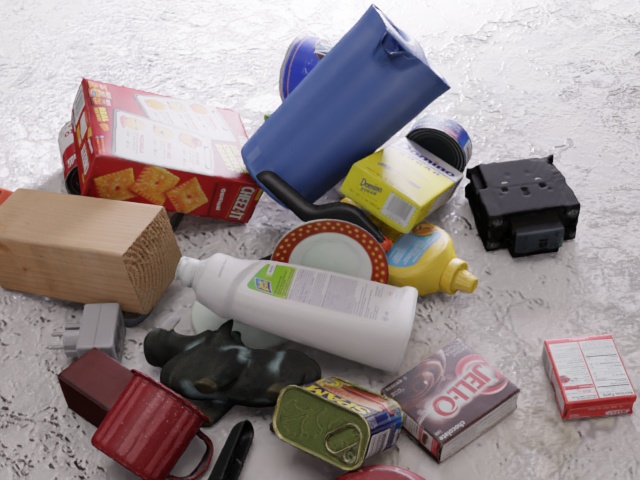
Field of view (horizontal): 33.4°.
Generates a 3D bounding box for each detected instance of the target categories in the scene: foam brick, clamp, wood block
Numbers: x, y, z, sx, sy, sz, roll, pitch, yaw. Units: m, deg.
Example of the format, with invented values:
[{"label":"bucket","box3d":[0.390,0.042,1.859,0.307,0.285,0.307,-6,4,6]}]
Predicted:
[{"label":"foam brick","box3d":[-0.221,0.158,1.097,0.078,0.053,0.051,27,51,28]},{"label":"clamp","box3d":[-0.008,0.001,1.199,0.172,0.120,0.039,20,16,17]},{"label":"clamp","box3d":[-0.090,0.261,0.963,0.209,0.036,0.165,-42,35,-25]},{"label":"wood block","box3d":[-0.272,0.011,1.211,0.206,0.090,0.090,7,43,25]}]

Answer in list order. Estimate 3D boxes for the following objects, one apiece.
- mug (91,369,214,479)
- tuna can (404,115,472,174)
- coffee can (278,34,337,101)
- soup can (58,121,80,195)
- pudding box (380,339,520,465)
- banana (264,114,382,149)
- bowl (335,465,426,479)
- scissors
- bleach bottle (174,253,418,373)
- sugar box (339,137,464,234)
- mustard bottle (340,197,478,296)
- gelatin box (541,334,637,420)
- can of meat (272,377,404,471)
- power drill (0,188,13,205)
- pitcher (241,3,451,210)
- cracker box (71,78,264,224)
[{"label":"mug","box3d":[-0.157,0.190,1.032,0.081,0.117,0.093,-57,18,-16]},{"label":"tuna can","box3d":[0.146,-0.113,1.336,0.086,0.086,0.033,15,44,20]},{"label":"coffee can","box3d":[0.029,-0.214,1.441,0.140,0.103,0.102,17,47,21]},{"label":"soup can","box3d":[-0.299,-0.103,1.374,0.068,0.068,0.102,-13,43,-10]},{"label":"pudding box","box3d":[0.131,0.161,1.076,0.113,0.039,0.090,-31,49,-26]},{"label":"banana","box3d":[0.019,-0.134,1.393,0.198,0.037,0.069,23,38,36]},{"label":"bowl","box3d":[0.055,0.260,0.964,0.162,0.055,0.162,-2,42,2]},{"label":"scissors","box3d":[-0.221,0.025,1.267,0.096,0.016,0.201,0,43,5]},{"label":"bleach bottle","box3d":[-0.027,0.062,1.126,0.251,0.068,0.102,16,31,2]},{"label":"sugar box","box3d":[0.099,-0.068,1.246,0.093,0.048,0.176,34,28,11]},{"label":"mustard bottle","box3d":[0.095,0.014,1.223,0.192,0.058,0.096,26,51,29]},{"label":"gelatin box","box3d":[0.274,0.141,1.094,0.073,0.030,0.089,-5,43,-3]},{"label":"can of meat","box3d":[0.020,0.174,1.032,0.102,0.057,0.083,20,12,28]},{"label":"power drill","box3d":[-0.452,0.007,1.276,0.184,0.057,0.187,17,49,16]},{"label":"pitcher","box3d":[0.028,-0.148,1.262,0.243,0.149,0.145,-43,38,14]},{"label":"cracker box","box3d":[-0.191,-0.107,1.310,0.213,0.072,0.164,10,37,-27]}]
